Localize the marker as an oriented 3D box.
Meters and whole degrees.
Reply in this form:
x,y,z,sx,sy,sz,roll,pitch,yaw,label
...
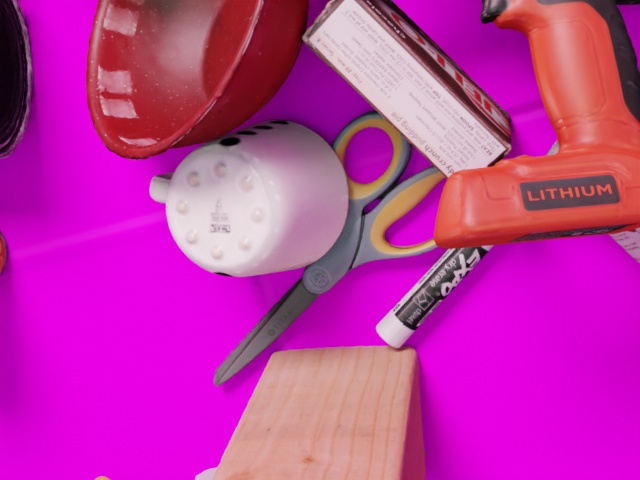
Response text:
x,y,z,sx,sy,sz,roll,pitch,yaw,label
0.078,0.014,0.607,0.020,0.020,0.121,40,106,-4,marker

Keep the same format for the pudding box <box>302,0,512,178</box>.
x,y,z,sx,sy,sz,roll,pitch,yaw,label
0.048,-0.082,0.548,0.113,0.090,0.039,42,107,-4,pudding box

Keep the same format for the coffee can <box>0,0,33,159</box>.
x,y,z,sx,sy,sz,roll,pitch,yaw,label
-0.242,-0.094,0.581,0.140,0.102,0.103,0,105,8,coffee can

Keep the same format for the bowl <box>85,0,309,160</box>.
x,y,z,sx,sy,sz,roll,pitch,yaw,label
-0.056,-0.112,0.546,0.055,0.162,0.162,17,112,-39,bowl

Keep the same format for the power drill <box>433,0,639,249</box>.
x,y,z,sx,sy,sz,roll,pitch,yaw,label
0.080,-0.092,0.477,0.184,0.057,0.187,-4,85,-6,power drill

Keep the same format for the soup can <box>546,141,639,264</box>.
x,y,z,sx,sy,sz,roll,pitch,yaw,label
0.175,-0.026,0.557,0.102,0.068,0.069,41,107,-5,soup can

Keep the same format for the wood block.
x,y,z,sx,sy,sz,roll,pitch,yaw,label
0.005,0.133,0.553,0.090,0.206,0.091,-3,104,9,wood block

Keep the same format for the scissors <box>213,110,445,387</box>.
x,y,z,sx,sy,sz,roll,pitch,yaw,label
-0.004,0.001,0.617,0.202,0.016,0.096,-30,97,15,scissors

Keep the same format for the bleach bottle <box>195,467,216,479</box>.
x,y,z,sx,sy,sz,roll,pitch,yaw,label
-0.060,0.264,0.661,0.102,0.068,0.251,-11,105,-26,bleach bottle

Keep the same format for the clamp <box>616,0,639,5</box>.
x,y,z,sx,sy,sz,roll,pitch,yaw,label
0.181,-0.187,0.527,0.210,0.036,0.164,-13,103,14,clamp

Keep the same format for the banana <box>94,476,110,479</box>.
x,y,z,sx,sy,sz,roll,pitch,yaw,label
-0.118,0.247,0.690,0.069,0.037,0.198,4,106,4,banana
